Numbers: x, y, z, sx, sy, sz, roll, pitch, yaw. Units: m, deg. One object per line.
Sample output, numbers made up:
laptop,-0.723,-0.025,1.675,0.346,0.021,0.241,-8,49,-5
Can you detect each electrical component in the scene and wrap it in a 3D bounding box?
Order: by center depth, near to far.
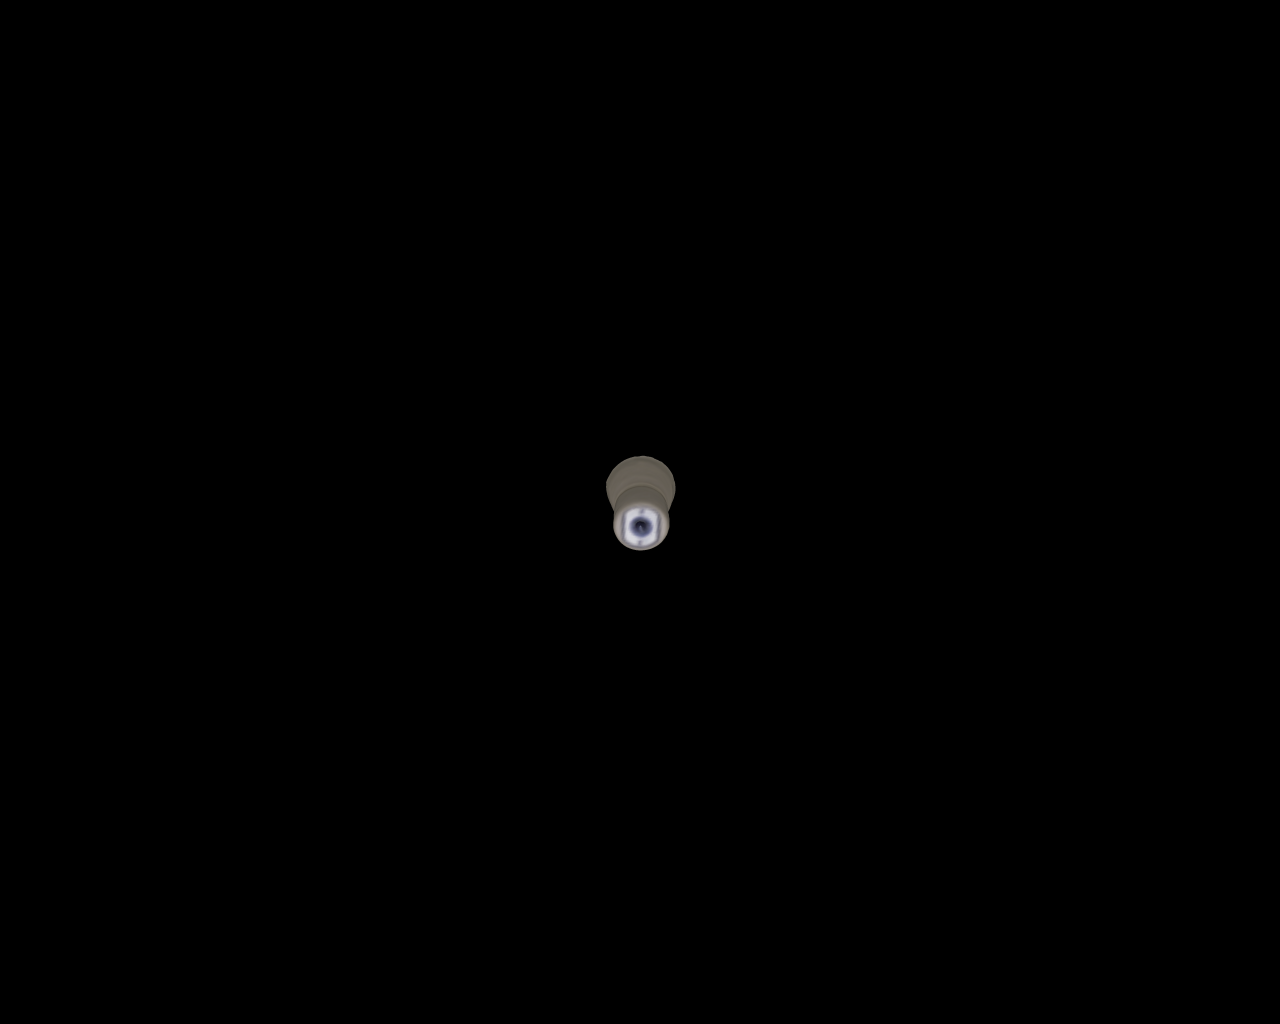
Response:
electrical component,0.001,-0.003,0.650,0.044,0.044,0.065,0,24,0
